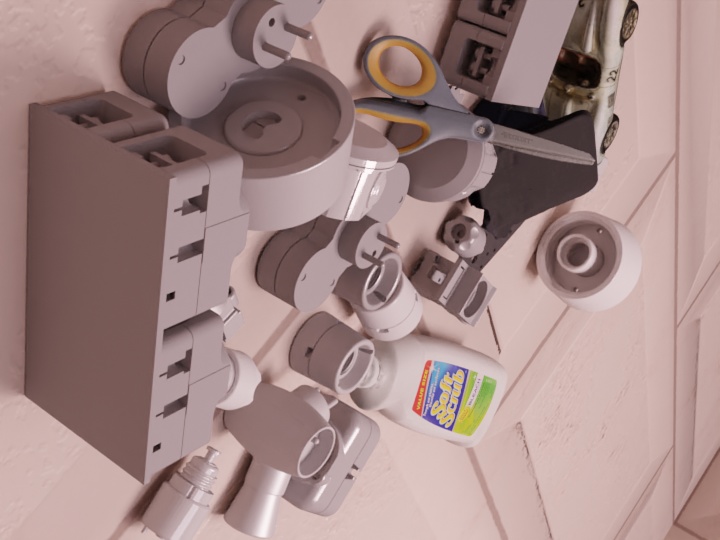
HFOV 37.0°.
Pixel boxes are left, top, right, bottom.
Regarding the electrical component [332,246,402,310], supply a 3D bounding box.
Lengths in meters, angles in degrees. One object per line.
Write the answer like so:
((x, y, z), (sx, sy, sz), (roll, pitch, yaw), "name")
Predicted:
((0.000, 0.000, 0.848), (0.055, 0.047, 0.055), (-38, 143, -36), "electrical component")

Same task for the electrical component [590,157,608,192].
((0.224, -0.126, 1.099), (0.066, 0.047, 0.076), (6, 109, -59), "electrical component")

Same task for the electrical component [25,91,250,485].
((-0.126, 0.008, 0.594), (0.060, 0.105, 0.186), (-25, 135, -47), "electrical component")

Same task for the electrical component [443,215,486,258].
((0.101, -0.028, 0.999), (0.035, 0.035, 0.061), (-61, 153, -1), "electrical component")

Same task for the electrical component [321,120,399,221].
((-0.018, -0.073, 0.727), (0.080, 0.080, 0.051), (-14, 131, -53), "electrical component")

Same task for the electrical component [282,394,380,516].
((-0.032, 0.158, 0.924), (0.095, 0.054, 0.059), (-59, 151, -6), "electrical component")

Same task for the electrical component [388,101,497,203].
((0.065, -0.092, 0.842), (0.051, 0.080, 0.080), (1, 114, -64), "electrical component")

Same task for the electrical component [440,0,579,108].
((0.123, -0.211, 0.851), (0.089, 0.062, 0.150), (-7, 120, -56), "electrical component")

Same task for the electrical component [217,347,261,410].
((-0.101, 0.074, 0.753), (0.043, 0.043, 0.062), (-62, 150, 0), "electrical component")

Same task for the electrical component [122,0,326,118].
((-0.061, -0.137, 0.608), (0.138, 0.074, 0.052), (-48, 148, -24), "electrical component")

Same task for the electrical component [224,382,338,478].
((-0.050, 0.115, 0.834), (0.079, 0.077, 0.044), (-31, 138, -43), "electrical component")

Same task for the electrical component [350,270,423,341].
((0.019, 0.024, 0.894), (0.055, 0.055, 0.047), (-54, 146, -15), "electrical component")

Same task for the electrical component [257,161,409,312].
((-0.005, -0.025, 0.791), (0.138, 0.074, 0.052), (-51, 149, -19), "electrical component")

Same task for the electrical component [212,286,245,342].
((-0.108, 0.027, 0.703), (0.066, 0.048, 0.055), (-48, 156, -23), "electrical component")

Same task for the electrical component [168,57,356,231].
((-0.057, -0.071, 0.642), (0.108, 0.108, 0.060), (-43, 152, -31), "electrical component")

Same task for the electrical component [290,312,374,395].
((-0.021, 0.069, 0.872), (0.055, 0.047, 0.055), (-38, 143, -36), "electrical component")

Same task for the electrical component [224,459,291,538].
((-0.080, 0.181, 0.882), (0.044, 0.044, 0.065), (18, 94, -61), "electrical component")

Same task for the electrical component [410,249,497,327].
((0.083, 0.015, 0.975), (0.042, 0.064, 0.081), (-58, 150, -5), "electrical component")

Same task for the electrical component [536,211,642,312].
((0.245, -0.013, 1.171), (0.060, 0.108, 0.108), (22, 95, -55), "electrical component")

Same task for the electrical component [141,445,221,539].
((-0.128, 0.166, 0.792), (0.078, 0.040, 0.040), (-59, 151, -7), "electrical component")
